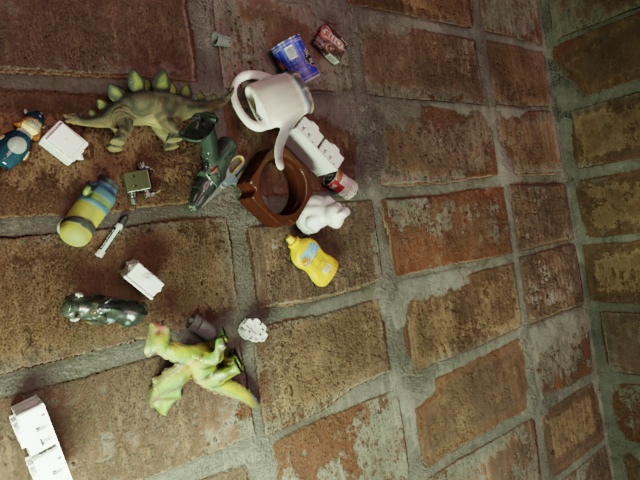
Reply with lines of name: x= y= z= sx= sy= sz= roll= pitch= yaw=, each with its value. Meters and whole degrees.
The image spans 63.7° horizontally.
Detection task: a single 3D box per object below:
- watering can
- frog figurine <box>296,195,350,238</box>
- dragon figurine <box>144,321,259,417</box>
watering can: x=-0.115 y=-0.366 z=1.481 sx=0.226 sy=0.102 sz=0.352 roll=-25 pitch=70 yaw=-18
frog figurine: x=0.005 y=-0.078 z=1.556 sx=0.140 sy=0.158 sz=0.121 roll=-43 pitch=109 yaw=-32
dragon figurine: x=-0.316 y=0.354 z=1.306 sx=0.244 sy=0.124 sz=0.402 roll=-26 pitch=120 yaw=-14
